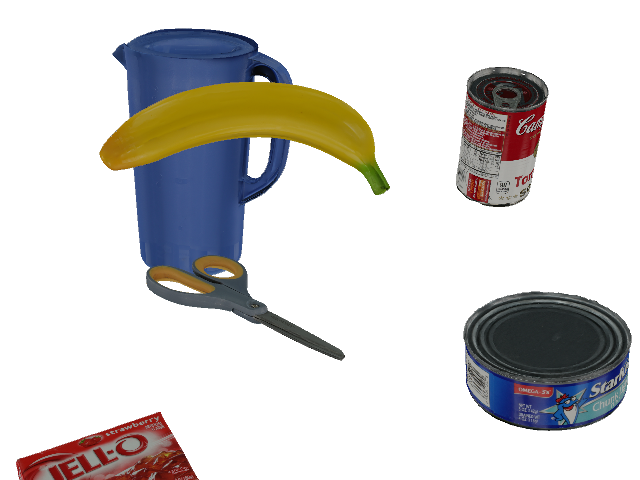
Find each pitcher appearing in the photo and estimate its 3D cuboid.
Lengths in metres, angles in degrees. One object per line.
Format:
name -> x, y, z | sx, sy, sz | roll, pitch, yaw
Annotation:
pitcher -> -0.122, -0.088, 1.092 | 0.144, 0.243, 0.149 | -11, 27, -29

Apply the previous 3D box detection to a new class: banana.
banana -> -0.045, -0.074, 0.710 | 0.197, 0.069, 0.037 | 4, -22, -15

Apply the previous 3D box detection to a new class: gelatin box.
gelatin box -> -0.119, 0.138, 0.599 | 0.089, 0.030, 0.073 | -16, 28, -20

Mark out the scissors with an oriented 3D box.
scissors -> -0.052, 0.051, 0.900 | 0.202, 0.016, 0.096 | 16, 26, 21

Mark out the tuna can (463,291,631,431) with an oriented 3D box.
tuna can -> 0.119, 0.063, 0.564 | 0.086, 0.034, 0.086 | -4, 27, 2

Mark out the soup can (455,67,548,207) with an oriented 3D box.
soup can -> 0.154, -0.088, 0.919 | 0.068, 0.102, 0.068 | 1, 39, -1
